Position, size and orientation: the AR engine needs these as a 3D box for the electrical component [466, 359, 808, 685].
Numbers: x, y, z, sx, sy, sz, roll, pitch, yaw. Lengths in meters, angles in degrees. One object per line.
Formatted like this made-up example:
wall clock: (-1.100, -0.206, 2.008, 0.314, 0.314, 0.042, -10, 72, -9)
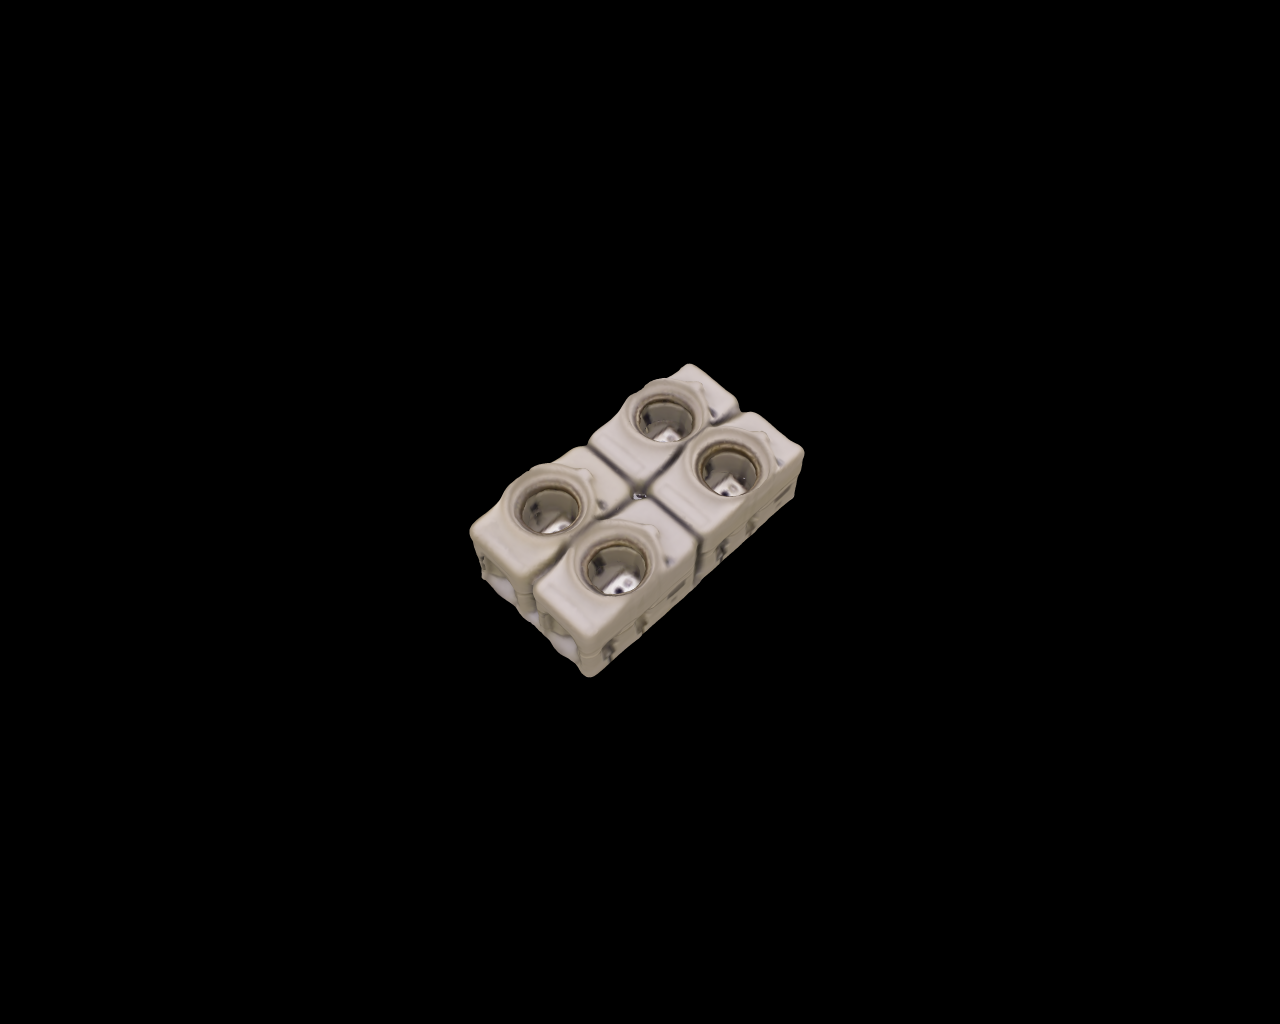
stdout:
electrical component: (0.001, -0.003, 0.650, 0.186, 0.105, 0.060, -39, -24, -22)
